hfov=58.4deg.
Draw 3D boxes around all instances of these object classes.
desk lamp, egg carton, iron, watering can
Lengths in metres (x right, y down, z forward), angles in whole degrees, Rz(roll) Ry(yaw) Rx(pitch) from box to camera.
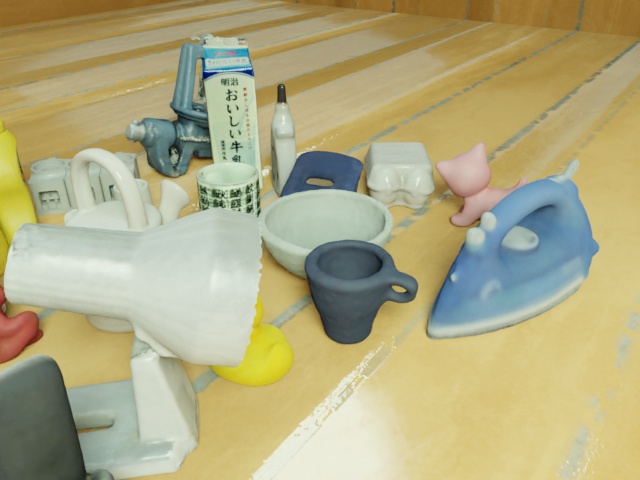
[{"bbox_3d":[-0.141,0.078,0.445,0.203,0.214,0.117,-6,30,-9],"label":"desk lamp"},{"bbox_3d":[0.124,-0.105,0.904,0.107,0.069,0.150,0,30,1],"label":"egg carton"},{"bbox_3d":[0.215,0.004,0.642,0.259,0.141,0.118,-24,37,-34],"label":"iron"},{"bbox_3d":[-0.216,-0.010,0.619,0.100,0.194,0.173,6,31,11],"label":"watering can"}]

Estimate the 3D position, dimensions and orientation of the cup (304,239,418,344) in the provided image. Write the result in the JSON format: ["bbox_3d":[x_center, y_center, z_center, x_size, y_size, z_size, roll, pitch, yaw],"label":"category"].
[{"bbox_3d":[0.043,0.062,0.590,0.117,0.095,0.092,13,33,22],"label":"cup"}]

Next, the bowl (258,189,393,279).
[{"bbox_3d":[0.007,0.003,0.714,0.167,0.075,0.167,0,30,0],"label":"bowl"}]

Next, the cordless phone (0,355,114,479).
[{"bbox_3d":[-0.196,0.161,0.332,0.093,0.185,0.148,20,36,31],"label":"cordless phone"}]

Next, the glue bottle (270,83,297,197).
[{"bbox_3d":[-0.056,-0.155,0.890,0.037,0.173,0.078,-8,31,-12],"label":"glue bottle"}]

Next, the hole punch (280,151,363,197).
[{"bbox_3d":[0.005,-0.070,0.823,0.108,0.091,0.101,10,32,17],"label":"hole punch"}]

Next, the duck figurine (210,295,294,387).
[{"bbox_3d":[-0.072,0.086,0.560,0.104,0.086,0.078,23,38,35],"label":"duck figurine"}]

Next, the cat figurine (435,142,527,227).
[{"bbox_3d":[0.227,-0.076,0.803,0.127,0.118,0.067,18,35,29],"label":"cat figurine"}]

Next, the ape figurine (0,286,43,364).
[{"bbox_3d":[-0.332,0.075,0.576,0.077,0.092,0.076,16,34,27],"label":"ape figurine"}]

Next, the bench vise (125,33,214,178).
[{"bbox_3d":[-0.220,-0.224,0.965,0.121,0.220,0.208,16,34,27],"label":"bench vise"}]
